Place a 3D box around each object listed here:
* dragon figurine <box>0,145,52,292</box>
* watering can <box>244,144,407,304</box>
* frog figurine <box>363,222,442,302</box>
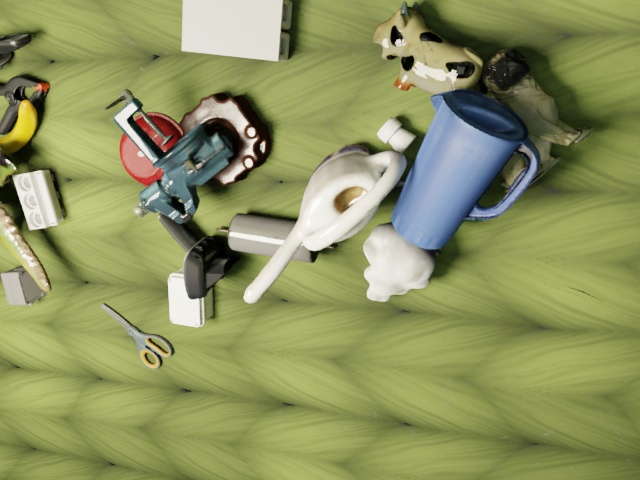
[{"bbox_3d":[-0.692,-0.087,1.093,0.412,0.124,0.237,34,125,12],"label":"dragon figurine"},{"bbox_3d":[0.003,-0.044,0.882,0.344,0.229,0.103,-39,109,17],"label":"watering can"},{"bbox_3d":[0.131,0.046,0.928,0.136,0.124,0.158,35,101,-16],"label":"frog figurine"}]
